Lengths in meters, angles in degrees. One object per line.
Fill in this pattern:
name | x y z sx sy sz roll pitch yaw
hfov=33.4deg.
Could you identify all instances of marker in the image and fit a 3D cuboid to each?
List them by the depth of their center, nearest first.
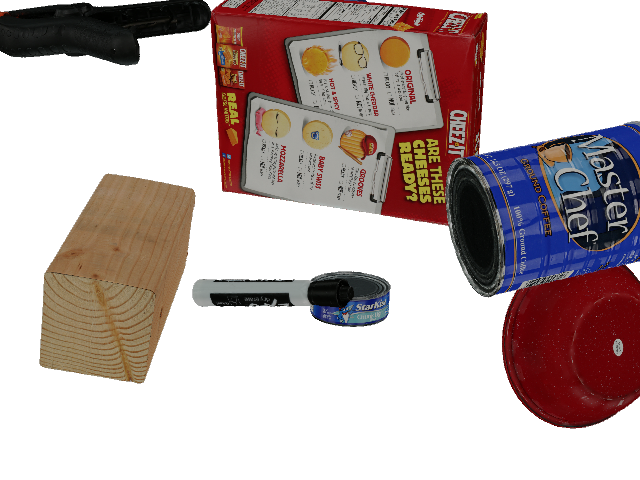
marker | -0.032 0.035 0.709 0.121 0.020 0.020 -1 -1 31

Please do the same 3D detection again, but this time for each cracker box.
cracker box | 0.023 -0.110 0.875 0.214 0.164 0.072 8 32 16

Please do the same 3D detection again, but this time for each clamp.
clamp | -0.170 -0.160 0.798 0.172 0.039 0.120 11 23 29

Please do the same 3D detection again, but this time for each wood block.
wood block | -0.174 0.026 0.942 0.090 0.091 0.206 10 26 -2

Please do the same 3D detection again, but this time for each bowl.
bowl | 0.242 0.089 0.931 0.161 0.162 0.055 0 3 -21

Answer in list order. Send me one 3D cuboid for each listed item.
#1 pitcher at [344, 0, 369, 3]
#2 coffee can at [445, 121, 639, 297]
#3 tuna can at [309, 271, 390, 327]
pitcher | -0.008 -0.179 1.300 0.144 0.243 0.149 -6 28 -25
coffee can | 0.174 -0.023 0.772 0.140 0.103 0.103 -12 2 -11
tuna can | 0.031 0.062 1.133 0.086 0.034 0.086 1 16 -1
